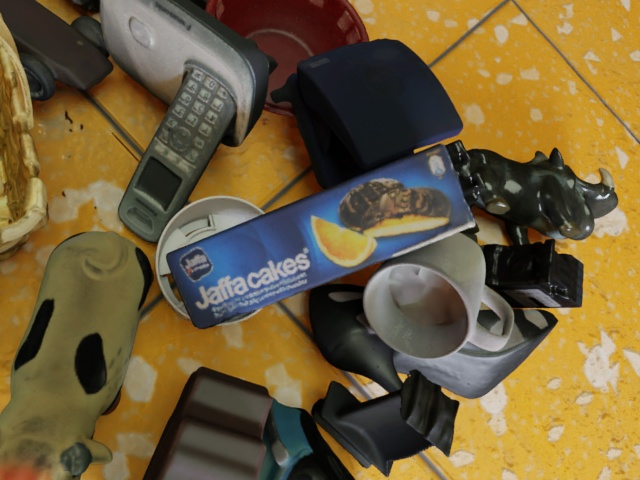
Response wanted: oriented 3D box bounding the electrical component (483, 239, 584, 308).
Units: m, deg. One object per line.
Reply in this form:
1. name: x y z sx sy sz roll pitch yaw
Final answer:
1. electrical component: 0.219 0.041 0.533 0.119 0.075 0.048 31 64 -41

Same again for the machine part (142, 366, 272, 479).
1. machine part: -0.089 0.165 0.339 0.056 0.179 0.179 24 68 -9

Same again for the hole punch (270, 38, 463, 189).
1. hole punch: 0.044 -0.112 0.455 0.142 0.092 0.115 -23 96 -21

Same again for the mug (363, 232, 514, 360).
1. mug: 0.102 0.036 0.425 0.110 0.080 0.107 24 34 15

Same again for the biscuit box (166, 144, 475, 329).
1. biscuit box: -0.001 -0.001 0.377 0.203 0.063 0.059 -22 92 4

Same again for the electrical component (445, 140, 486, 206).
1. electrical component: 0.061 -0.024 0.475 0.134 0.115 0.058 -24 80 -24

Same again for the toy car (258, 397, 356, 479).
1. toy car: -0.018 0.206 0.396 0.103 0.109 0.161 -35 101 -2

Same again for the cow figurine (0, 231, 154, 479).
1. cow figurine: -0.164 0.086 0.356 0.085 0.127 0.195 15 68 -12

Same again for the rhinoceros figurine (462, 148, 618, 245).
1. rhinoceros figurine: 0.226 -0.046 0.569 0.190 0.073 0.112 10 61 -15

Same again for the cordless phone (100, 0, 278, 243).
1. cordless phone: -0.133 -0.102 0.434 0.147 0.089 0.184 36 105 5

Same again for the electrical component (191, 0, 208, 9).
1. electrical component: -0.122 -0.253 0.518 0.078 0.045 0.102 30 66 -40

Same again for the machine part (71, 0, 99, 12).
1. machine part: -0.246 -0.284 0.462 0.243 0.079 0.079 43 65 -4

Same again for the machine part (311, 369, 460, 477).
1. machine part: 0.046 0.139 0.409 0.084 0.139 0.039 52 51 1

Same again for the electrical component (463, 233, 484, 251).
1. electrical component: 0.138 0.025 0.539 0.094 0.021 0.063 4 74 -20

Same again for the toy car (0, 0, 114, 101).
1. toy car: -0.268 -0.186 0.439 0.202 0.053 0.089 35 46 -9

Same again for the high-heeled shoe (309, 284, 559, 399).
1. high-heeled shoe: 0.109 0.075 0.503 0.249 0.086 0.145 -14 51 -38
